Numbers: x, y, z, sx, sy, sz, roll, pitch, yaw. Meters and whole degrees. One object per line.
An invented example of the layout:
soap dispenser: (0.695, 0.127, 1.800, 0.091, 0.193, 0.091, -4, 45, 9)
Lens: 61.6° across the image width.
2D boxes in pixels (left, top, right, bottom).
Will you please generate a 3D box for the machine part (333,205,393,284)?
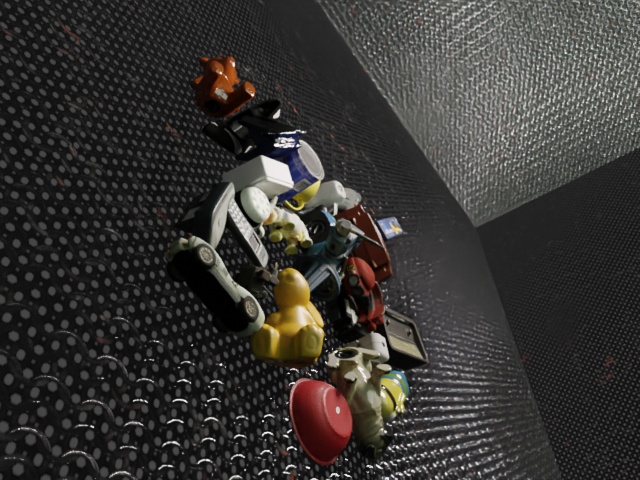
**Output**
machine part: (0.103, 0.024, 1.371, 0.201, 0.087, 0.201, 109, -44, -78)

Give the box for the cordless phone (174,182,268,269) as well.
cordless phone: (-0.162, 0.000, 0.971, 0.184, 0.089, 0.147, 56, 23, -23)

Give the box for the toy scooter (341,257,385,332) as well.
toy scooter: (0.100, 0.133, 1.212, 0.135, 0.075, 0.183, -75, 142, -67)

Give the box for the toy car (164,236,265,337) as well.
toy car: (-0.170, 0.077, 0.871, 0.201, 0.073, 0.056, 54, 28, -18)

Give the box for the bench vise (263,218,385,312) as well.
bench vise: (-0.001, 0.066, 1.117, 0.129, 0.223, 0.240, 43, 51, 3)

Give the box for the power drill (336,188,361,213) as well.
power drill: (0.105, -0.065, 1.601, 0.232, 0.086, 0.207, 8, 61, -63)

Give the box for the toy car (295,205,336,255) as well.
toy car: (-0.003, -0.004, 1.297, 0.102, 0.109, 0.162, 73, -9, -46)

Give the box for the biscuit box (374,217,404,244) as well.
biscuit box: (0.182, -0.023, 1.543, 0.063, 0.059, 0.202, 61, 22, 6)

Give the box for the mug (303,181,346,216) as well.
mug: (0.015, -0.101, 1.417, 0.080, 0.107, 0.110, 29, 37, -50)

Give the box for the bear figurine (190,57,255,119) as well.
bear figurine: (-0.217, -0.366, 1.215, 0.120, 0.132, 0.196, 31, 42, -26)

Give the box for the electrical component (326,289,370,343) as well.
electrical component: (0.067, 0.182, 1.267, 0.134, 0.058, 0.115, 37, 31, -43)

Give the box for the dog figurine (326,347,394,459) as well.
dog figurine: (0.077, 0.331, 1.104, 0.172, 0.121, 0.190, -128, -146, -73)

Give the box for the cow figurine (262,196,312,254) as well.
cow figurine: (-0.088, -0.045, 1.182, 0.167, 0.068, 0.098, 45, 21, -48)

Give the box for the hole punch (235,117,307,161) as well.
hole punch: (-0.108, -0.204, 1.137, 0.142, 0.116, 0.092, -18, 124, -59)

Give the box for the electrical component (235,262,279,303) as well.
electrical component: (-0.115, 0.077, 0.964, 0.045, 0.102, 0.078, 20, 65, -36)

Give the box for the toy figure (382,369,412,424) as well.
toy figure: (0.150, 0.349, 1.219, 0.089, 0.082, 0.180, 44, 29, 8)

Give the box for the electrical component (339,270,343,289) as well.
electrical component: (0.035, 0.095, 1.313, 0.119, 0.048, 0.075, 43, 28, -40)

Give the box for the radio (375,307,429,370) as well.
radio: (0.195, 0.259, 1.420, 0.229, 0.073, 0.131, 32, 37, -50)

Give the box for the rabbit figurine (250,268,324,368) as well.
rabbit figurine: (-0.043, 0.140, 0.976, 0.162, 0.122, 0.173, 46, 36, -66)

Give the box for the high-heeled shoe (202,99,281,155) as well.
high-heeled shoe: (-0.161, -0.263, 1.177, 0.086, 0.145, 0.248, 36, 11, 9)
